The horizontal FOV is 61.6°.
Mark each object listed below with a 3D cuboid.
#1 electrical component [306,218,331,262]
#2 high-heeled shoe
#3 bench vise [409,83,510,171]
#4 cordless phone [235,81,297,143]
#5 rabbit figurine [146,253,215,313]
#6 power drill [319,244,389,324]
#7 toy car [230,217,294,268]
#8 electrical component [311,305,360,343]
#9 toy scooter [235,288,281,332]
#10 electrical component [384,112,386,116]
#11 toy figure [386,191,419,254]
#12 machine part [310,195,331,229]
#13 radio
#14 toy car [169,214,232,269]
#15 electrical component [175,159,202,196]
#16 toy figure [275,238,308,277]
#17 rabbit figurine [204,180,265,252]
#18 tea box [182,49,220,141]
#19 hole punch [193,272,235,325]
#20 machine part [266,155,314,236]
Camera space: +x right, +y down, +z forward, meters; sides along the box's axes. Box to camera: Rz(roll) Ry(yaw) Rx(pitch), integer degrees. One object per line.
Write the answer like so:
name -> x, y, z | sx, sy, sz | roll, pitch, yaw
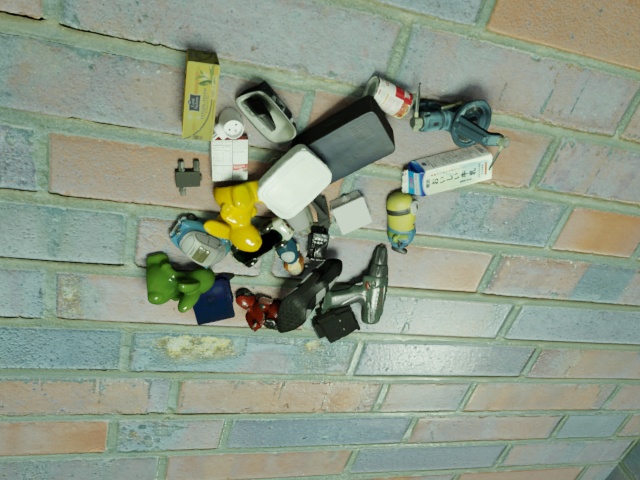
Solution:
electrical component -> -0.003, -0.004, 1.437 | 0.048, 0.075, 0.119 | 6, 96, -11
high-heeled shoe -> -0.029, 0.148, 1.476 | 0.086, 0.145, 0.248 | 43, 120, 5
bench vise -> 0.337, -0.270, 1.266 | 0.223, 0.241, 0.128 | -1, 121, -34
cordless phone -> -0.104, -0.258, 1.174 | 0.089, 0.184, 0.146 | -39, 124, 6
rabbit figurine -> -0.353, 0.104, 1.374 | 0.170, 0.159, 0.121 | -6, 115, -13
power drill -> 0.095, 0.130, 1.546 | 0.207, 0.086, 0.231 | -4, 100, -13
toy car -> -0.155, 0.008, 1.393 | 0.202, 0.056, 0.073 | -30, 111, 33
electrical component -> 0.044, 0.248, 1.638 | 0.134, 0.058, 0.114 | -25, 124, 1
toy scooter -> -0.155, 0.213, 1.511 | 0.183, 0.135, 0.075 | 28, 111, -31
electrical component -> 0.118, -0.283, 1.308 | 0.102, 0.045, 0.078 | 8, 92, -23
toy figure -> 0.221, -0.048, 1.471 | 0.089, 0.082, 0.180 | -6, 127, -14
machine part -> -0.004, -0.089, 1.364 | 0.039, 0.084, 0.138 | -11, 148, 19
radio -> 0.057, -0.226, 1.269 | 0.230, 0.073, 0.131 | -24, 130, 26
toy car -> -0.296, 0.011, 1.356 | 0.161, 0.103, 0.109 | 30, 110, -32
electrical component -> -0.315, -0.149, 1.290 | 0.063, 0.021, 0.093 | -2, 123, -15
toy figure -> -0.080, 0.050, 1.471 | 0.064, 0.058, 0.154 | 3, 135, 30
rabbit figurine -> -0.202, -0.050, 1.306 | 0.162, 0.122, 0.173 | -10, 104, 23
tea box -> -0.258, -0.308, 1.151 | 0.068, 0.098, 0.169 | 2, 121, -17
hole punch -> -0.294, 0.162, 1.469 | 0.142, 0.092, 0.115 | -11, 122, -4
machine part -> -0.077, -0.105, 1.352 | 0.079, 0.079, 0.242 | -22, 127, 0
